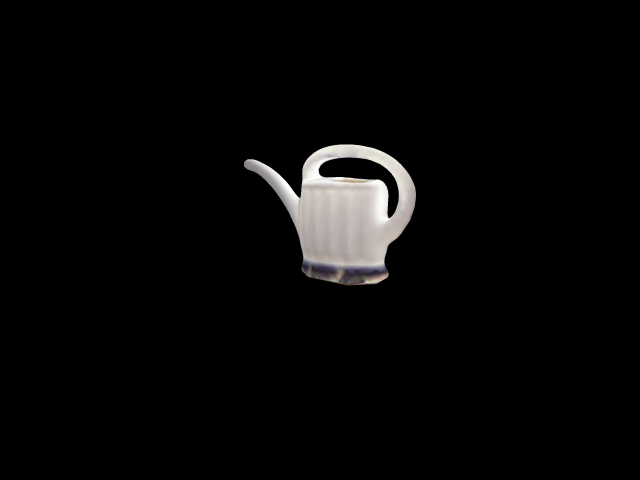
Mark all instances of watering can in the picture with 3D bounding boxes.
[{"bbox_3d":[0.003,-0.043,0.850,0.348,0.223,0.104,5,7,39],"label":"watering can"}]
